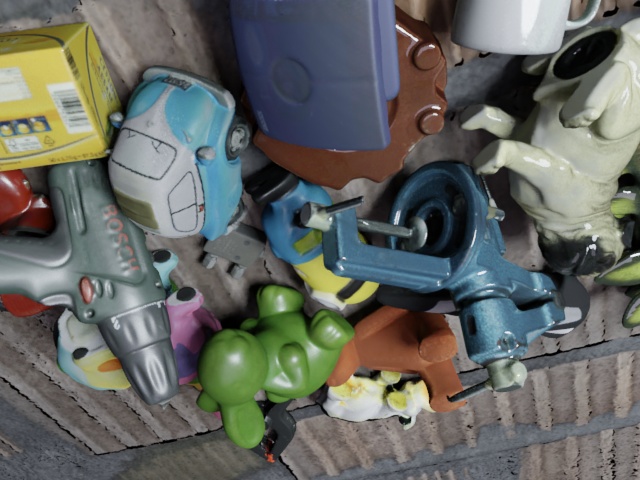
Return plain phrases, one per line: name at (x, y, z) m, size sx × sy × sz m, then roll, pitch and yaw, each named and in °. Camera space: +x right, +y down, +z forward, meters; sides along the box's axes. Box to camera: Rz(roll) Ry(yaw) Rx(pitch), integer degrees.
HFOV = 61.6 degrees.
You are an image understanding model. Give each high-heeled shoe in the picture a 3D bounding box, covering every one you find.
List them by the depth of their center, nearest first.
high-heeled shoe at (0.188, 0.075, 0.615) m, size 0.249 × 0.086 × 0.145 m, roll -10°, pitch 130°, yaw 0°

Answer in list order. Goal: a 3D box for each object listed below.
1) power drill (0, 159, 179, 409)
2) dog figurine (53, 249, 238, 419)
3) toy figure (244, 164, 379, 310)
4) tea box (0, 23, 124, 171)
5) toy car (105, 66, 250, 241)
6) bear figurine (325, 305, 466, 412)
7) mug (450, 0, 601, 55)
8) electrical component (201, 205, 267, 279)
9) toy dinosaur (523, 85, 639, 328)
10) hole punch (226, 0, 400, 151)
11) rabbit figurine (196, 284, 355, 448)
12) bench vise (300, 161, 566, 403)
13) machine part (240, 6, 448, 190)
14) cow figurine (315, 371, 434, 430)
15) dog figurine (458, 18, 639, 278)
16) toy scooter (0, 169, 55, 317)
power drill at (-0.237, 0.049, 0.448) m, size 0.207 × 0.232 × 0.086 m, roll -10°, pitch 173°, yaw -21°
dog figurine at (-0.173, 0.135, 0.614) m, size 0.191 × 0.109 × 0.218 m, roll -32°, pitch 135°, yaw -23°
toy figure at (0.000, 0.000, 0.548) m, size 0.089 × 0.082 × 0.180 m, roll -21°, pitch 125°, yaw 17°
tea box at (-0.264, -0.114, 0.448) m, size 0.170 × 0.068 × 0.098 m, roll -5°, pitch 128°, yaw 3°
toy car at (-0.129, -0.058, 0.462) m, size 0.109 × 0.103 × 0.161 m, roll 25°, pitch 136°, yaw 18°
bear figurine at (0.056, 0.137, 0.637) m, size 0.196 × 0.132 × 0.120 m, roll -12°, pitch 118°, yaw 0°
mug at (0.157, -0.197, 0.393) m, size 0.110 × 0.081 × 0.107 m, roll 1°, pitch 121°, yaw 1°
electrical component at (-0.090, 0.003, 0.583) m, size 0.063 × 0.021 × 0.094 m, roll 23°, pitch 124°, yaw -20°
toy dinosaur at (0.378, -0.004, 0.548) m, size 0.198 × 0.105 × 0.470 m, roll -30°, pitch 114°, yaw 26°
hole punch at (-0.003, -0.123, 0.373) m, size 0.116 × 0.092 × 0.142 m, roll -5°, pitch 131°, yaw 10°
rabbit figurine at (-0.072, 0.126, 0.563) m, size 0.170 × 0.121 × 0.159 m, roll 7°, pitch 116°, yaw -59°
bench vise at (0.093, 0.021, 0.465) m, size 0.240 × 0.223 × 0.129 m, roll 11°, pitch 158°, yaw -29°
machine part at (0.020, -0.125, 0.460) m, size 0.179 × 0.056 × 0.179 m, roll 0°, pitch 130°, yaw 0°
cow figurine at (0.082, 0.222, 0.743) m, size 0.167 × 0.068 × 0.098 m, roll 12°, pitch 134°, yaw -8°
dog figurine at (0.235, -0.064, 0.453) m, size 0.190 × 0.121 × 0.172 m, roll 38°, pitch 133°, yaw -24°
toy scooter at (-0.276, 0.006, 0.547) m, size 0.135 × 0.075 × 0.183 m, roll 4°, pitch 125°, yaw -9°
